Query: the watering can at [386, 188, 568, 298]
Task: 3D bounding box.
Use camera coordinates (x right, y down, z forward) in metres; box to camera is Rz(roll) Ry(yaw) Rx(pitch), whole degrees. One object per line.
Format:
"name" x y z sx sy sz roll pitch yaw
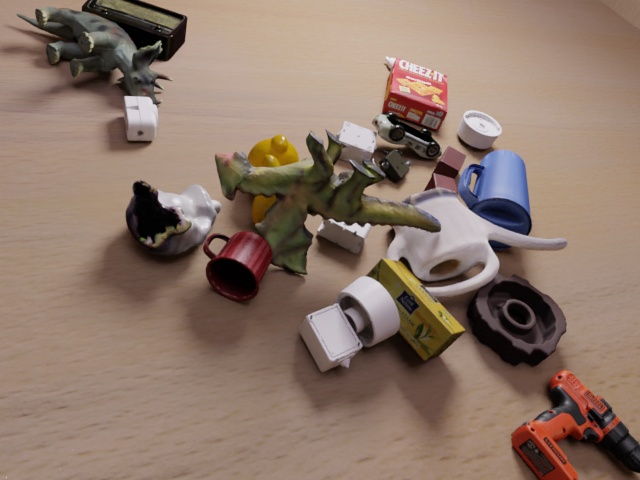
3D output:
"watering can" 0.280 -0.007 1.010 0.348 0.101 0.229 -17 56 -9

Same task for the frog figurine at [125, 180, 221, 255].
"frog figurine" -0.249 -0.040 0.892 0.138 0.122 0.160 20 9 10

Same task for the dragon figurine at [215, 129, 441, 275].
"dragon figurine" 0.003 -0.045 0.900 0.407 0.241 0.124 35 14 -18
